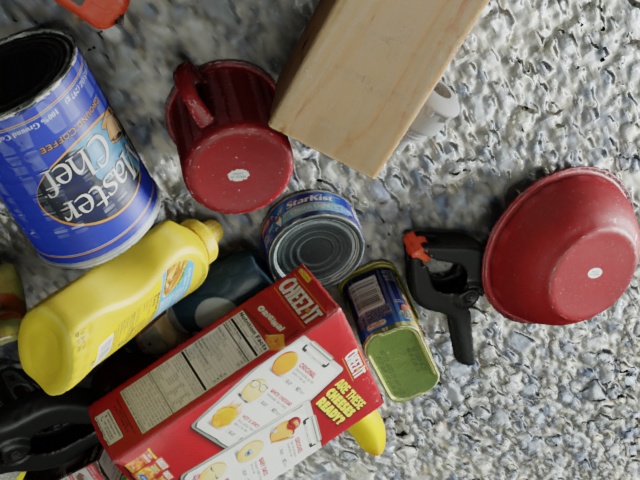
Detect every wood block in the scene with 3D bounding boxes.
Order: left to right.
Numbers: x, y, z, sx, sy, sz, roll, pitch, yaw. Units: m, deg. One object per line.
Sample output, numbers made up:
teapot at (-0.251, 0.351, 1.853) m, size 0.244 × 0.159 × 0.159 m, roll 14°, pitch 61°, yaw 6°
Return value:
wood block at (0.052, -0.160, 0.734) m, size 0.090 × 0.090 × 0.206 m, roll 26°, pitch 120°, yaw -12°

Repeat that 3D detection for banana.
banana at (0.003, 0.158, 1.034) m, size 0.197 × 0.037 × 0.070 m, roll 26°, pitch 121°, yaw -32°

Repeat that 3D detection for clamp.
clamp at (-0.255, 0.156, 0.859) m, size 0.209 × 0.036 × 0.165 m, roll -16°, pitch 142°, yaw -20°
clamp at (0.142, 0.038, 0.971) m, size 0.120 × 0.039 × 0.171 m, roll -40°, pitch 131°, yaw 4°

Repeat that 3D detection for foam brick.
foam brick at (-0.160, 0.138, 0.953) m, size 0.078 × 0.051 × 0.053 m, roll 30°, pitch 114°, yaw -19°

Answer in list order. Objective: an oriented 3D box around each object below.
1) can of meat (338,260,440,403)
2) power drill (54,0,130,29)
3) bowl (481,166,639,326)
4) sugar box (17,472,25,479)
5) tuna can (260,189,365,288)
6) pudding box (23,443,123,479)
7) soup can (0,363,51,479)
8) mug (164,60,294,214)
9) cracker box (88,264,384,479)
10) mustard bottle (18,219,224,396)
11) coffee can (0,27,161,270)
can of meat at (0.063, 0.083, 0.955) m, size 0.057 × 0.084 × 0.102 m, roll -24°, pitch 131°, yaw 5°
power drill at (-0.126, -0.236, 0.656) m, size 0.188 × 0.057 × 0.184 m, roll -42°, pitch 127°, yaw 20°
bowl at (0.225, 0.018, 0.941) m, size 0.162 × 0.055 × 0.162 m, roll -12°, pitch 122°, yaw -20°
sugar box at (-0.328, 0.254, 0.988) m, size 0.176 × 0.093 × 0.048 m, roll 17°, pitch 122°, yaw -27°
tuna can at (-0.006, 0.001, 0.902) m, size 0.086 × 0.034 × 0.086 m, roll -7°, pitch 130°, yaw -9°
pudding box at (-0.215, 0.197, 0.954) m, size 0.090 × 0.113 × 0.039 m, roll -28°, pitch 110°, yaw 12°
soup can at (-0.280, 0.167, 0.944) m, size 0.068 × 0.068 × 0.102 m, roll 21°, pitch 121°, yaw -29°
mug at (-0.070, -0.081, 0.784) m, size 0.093 × 0.081 × 0.117 m, roll -27°, pitch 131°, yaw 8°
cracker box at (-0.066, 0.139, 0.901) m, size 0.213 × 0.072 × 0.164 m, roll -34°, pitch 141°, yaw -8°
mustard bottle at (-0.142, 0.036, 0.823) m, size 0.191 × 0.058 × 0.096 m, roll -39°, pitch 164°, yaw -40°
coffee can at (-0.187, -0.063, 0.754) m, size 0.103 × 0.103 × 0.140 m, roll -22°, pitch 131°, yaw 3°
